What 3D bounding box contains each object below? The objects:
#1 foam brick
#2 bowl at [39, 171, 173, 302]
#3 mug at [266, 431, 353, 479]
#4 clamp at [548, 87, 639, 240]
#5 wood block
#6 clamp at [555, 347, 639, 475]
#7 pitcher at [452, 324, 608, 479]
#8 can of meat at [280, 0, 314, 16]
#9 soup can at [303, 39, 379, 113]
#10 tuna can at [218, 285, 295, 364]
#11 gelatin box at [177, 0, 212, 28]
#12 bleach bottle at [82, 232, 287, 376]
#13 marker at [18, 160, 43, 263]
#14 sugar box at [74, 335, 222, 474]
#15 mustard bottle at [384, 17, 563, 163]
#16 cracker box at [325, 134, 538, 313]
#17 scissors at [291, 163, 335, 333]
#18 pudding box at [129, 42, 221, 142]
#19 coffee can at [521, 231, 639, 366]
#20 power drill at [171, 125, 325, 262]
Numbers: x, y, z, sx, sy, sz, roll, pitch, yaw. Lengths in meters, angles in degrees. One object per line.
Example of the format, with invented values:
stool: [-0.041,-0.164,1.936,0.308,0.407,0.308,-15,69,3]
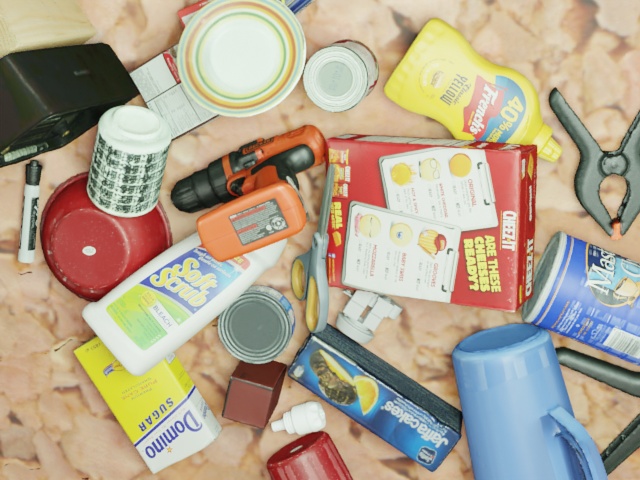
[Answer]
foam brick: [-0.074,0.171,1.212,0.053,0.078,0.051,15,106,7]
bowl: [-0.252,0.004,1.212,0.162,0.055,0.162,2,104,9]
mug: [-0.016,0.275,1.229,0.117,0.093,0.081,-24,94,50]
clamp: [0.313,-0.088,1.110,0.120,0.039,0.171,-11,105,17]
wood block: [-0.321,-0.219,1.091,0.091,0.206,0.090,-31,97,14]
clamp: [0.360,0.169,1.163,0.210,0.036,0.164,-21,100,16]
pitcher: [0.227,0.219,1.145,0.149,0.145,0.243,-13,98,14]
can of meat: [-0.043,-0.282,1.110,0.084,0.057,0.102,-37,95,13]
soup can: [0.023,-0.170,1.102,0.068,0.102,0.068,2,104,8]
tuna can: [-0.071,0.095,1.216,0.086,0.033,0.086,2,103,8]
gelatin box: [-0.101,-0.219,1.147,0.073,0.030,0.089,-21,102,13]
bleach bottle: [-0.134,0.035,1.177,0.251,0.068,0.102,-41,85,-1]
marker: [-0.335,-0.033,1.234,0.020,0.020,0.121,11,105,6]
sugar box: [-0.200,0.177,1.249,0.093,0.048,0.176,-30,96,13]
mustard bottle: [0.169,-0.141,1.109,0.191,0.058,0.096,34,108,-1]
cracker box: [0.113,-0.023,1.109,0.214,0.072,0.164,6,105,27]
scissors: [-0.008,0.001,1.147,0.016,0.096,0.202,-7,113,-22]
pudding box: [-0.142,-0.164,1.141,0.114,0.039,0.090,-20,102,44]
coffee can: [0.296,0.063,1.114,0.140,0.102,0.103,22,105,3]
power drill: [-0.080,-0.048,1.106,0.184,0.187,0.057,-23,114,11]
